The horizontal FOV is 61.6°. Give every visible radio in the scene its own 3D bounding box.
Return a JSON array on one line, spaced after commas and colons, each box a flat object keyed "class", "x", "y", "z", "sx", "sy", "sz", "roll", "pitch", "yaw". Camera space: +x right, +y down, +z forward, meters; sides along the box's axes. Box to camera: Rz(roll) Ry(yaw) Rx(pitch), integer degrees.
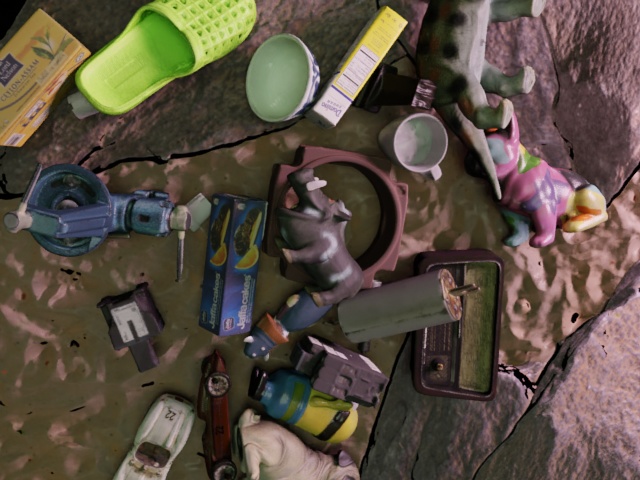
[{"class": "radio", "x": 0.212, "y": 0.130, "z": 0.848, "sx": 0.131, "sy": 0.073, "sz": 0.229, "roll": 2, "pitch": 97, "yaw": 7}]

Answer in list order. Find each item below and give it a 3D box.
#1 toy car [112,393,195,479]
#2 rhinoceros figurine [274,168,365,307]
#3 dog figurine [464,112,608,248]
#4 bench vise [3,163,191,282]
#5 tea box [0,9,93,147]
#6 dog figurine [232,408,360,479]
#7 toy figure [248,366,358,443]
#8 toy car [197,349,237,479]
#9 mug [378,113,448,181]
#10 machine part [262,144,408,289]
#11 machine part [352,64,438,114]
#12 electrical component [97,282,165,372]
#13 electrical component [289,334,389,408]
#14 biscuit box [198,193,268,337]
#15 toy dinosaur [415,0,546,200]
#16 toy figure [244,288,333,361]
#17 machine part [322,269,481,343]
[{"class": "toy car", "x": -0.258, "y": 0.329, "z": 0.817, "sx": 0.073, "sy": 0.056, "sz": 0.201, "roll": 27, "pitch": 92, "yaw": -12}, {"class": "rhinoceros figurine", "x": -0.001, "y": -0.002, "z": 0.722, "sx": 0.112, "sy": 0.073, "sz": 0.190, "roll": -25, "pitch": 101, "yaw": -4}, {"class": "dog figurine", "x": 0.329, "y": -0.104, "z": 0.837, "sx": 0.192, "sy": 0.108, "sz": 0.219, "roll": -22, "pitch": 98, "yaw": -6}, {"class": "bench vise", "x": -0.290, "y": -0.028, "z": 0.683, "sx": 0.224, "sy": 0.240, "sz": 0.128, "roll": 19, "pitch": 98, "yaw": 4}, {"class": "tea box", "x": -0.382, "y": -0.206, "z": 0.705, "sx": 0.068, "sy": 0.098, "sz": 0.169, "roll": 41, "pitch": 88, "yaw": -13}, {"class": "dog figurine", "x": -0.033, "y": 0.336, "z": 0.843, "sx": 0.190, "sy": 0.121, "sz": 0.172, "roll": -6, "pitch": 109, "yaw": -20}, {"class": "toy figure", "x": -0.025, "y": 0.254, "z": 0.836, "sx": 0.180, "sy": 0.082, "sz": 0.089, "roll": 21, "pitch": 105, "yaw": -16}, {"class": "toy car", "x": -0.158, "y": 0.267, "z": 0.809, "sx": 0.053, "sy": 0.089, "sz": 0.202, "roll": -5, "pitch": 99, "yaw": -13}, {"class": "mug", "x": 0.137, "y": -0.139, "z": 0.797, "sx": 0.081, "sy": 0.107, "sz": 0.109, "roll": -44, "pitch": 111, "yaw": 1}, {"class": "machine part", "x": 0.021, "y": -0.034, "z": 0.803, "sx": 0.201, "sy": 0.087, "sz": 0.201, "roll": 8, "pitch": 98, "yaw": -11}, {"class": "machine part", "x": 0.106, "y": -0.214, "z": 0.772, "sx": 0.039, "sy": 0.139, "sz": 0.084, "roll": 34, "pitch": 87, "yaw": -41}, {"class": "electrical component", "x": -0.269, "y": 0.130, "z": 0.793, "sx": 0.075, "sy": 0.048, "sz": 0.119, "roll": -24, "pitch": 101, "yaw": -5}, {"class": "electrical component", "x": 0.022, "y": 0.195, "z": 0.818, "sx": 0.134, "sy": 0.115, "sz": 0.058, "roll": 24, "pitch": 88, "yaw": -12}, {"class": "biscuit box", "x": -0.129, "y": 0.036, "z": 0.785, "sx": 0.059, "sy": 0.063, "sz": 0.202, "roll": 0, "pitch": 100, "yaw": -45}, {"class": "toy dinosaur", "x": 0.200, "y": -0.271, "z": 0.764, "sx": 0.131, "sy": 0.192, "sz": 0.404, "roll": -4, "pitch": 105, "yaw": -48}, {"class": "toy figure", "x": -0.052, "y": 0.127, "z": 0.826, "sx": 0.154, "sy": 0.058, "sz": 0.064, "roll": -34, "pitch": 96, "yaw": 1}, {"class": "machine part", "x": 0.115, "y": 0.099, "z": 0.792, "sx": 0.243, "sy": 0.079, "sz": 0.079, "roll": -20, "pitch": 102, "yaw": 27}]
